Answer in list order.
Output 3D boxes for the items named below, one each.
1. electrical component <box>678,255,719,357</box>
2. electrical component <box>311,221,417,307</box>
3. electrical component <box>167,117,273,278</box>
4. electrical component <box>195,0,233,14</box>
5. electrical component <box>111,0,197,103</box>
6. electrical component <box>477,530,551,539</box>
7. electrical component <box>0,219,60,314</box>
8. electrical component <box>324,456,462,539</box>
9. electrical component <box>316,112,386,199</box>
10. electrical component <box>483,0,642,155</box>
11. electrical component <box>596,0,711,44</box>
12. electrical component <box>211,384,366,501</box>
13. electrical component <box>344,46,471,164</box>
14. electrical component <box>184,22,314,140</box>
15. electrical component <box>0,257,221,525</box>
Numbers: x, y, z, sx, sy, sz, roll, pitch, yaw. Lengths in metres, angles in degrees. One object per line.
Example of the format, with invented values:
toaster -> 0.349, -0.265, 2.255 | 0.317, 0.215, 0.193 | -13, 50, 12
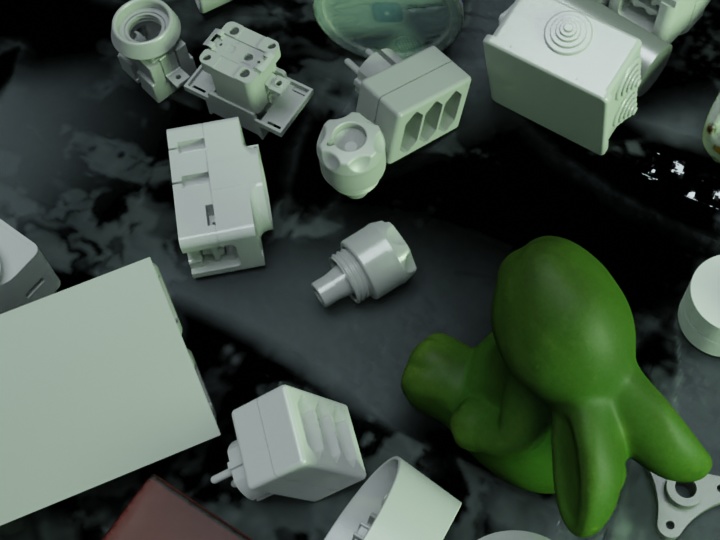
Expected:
electrical component -> 0.255, 0.035, 0.617 | 0.138, 0.073, 0.052 | 31, 69, 17
electrical component -> 0.000, 0.000, 0.668 | 0.062, 0.043, 0.043 | -32, 65, -10
electrical component -> -0.088, -0.048, 0.694 | 0.056, 0.050, 0.089 | -10, 63, -2
electrical component -> -0.091, -0.217, 0.787 | 0.065, 0.044, 0.044 | -16, 63, -10
electrical component -> -0.145, -0.156, 0.750 | 0.048, 0.055, 0.066 | -40, 67, -16
electrical component -> 0.087, 0.190, 0.549 | 0.099, 0.064, 0.099 | 0, 91, -13
electrical component -> -0.241, 0.015, 0.668 | 0.050, 0.055, 0.089 | 33, 69, 18
electrical component -> 0.009, 0.149, 0.563 | 0.064, 0.099, 0.099 | 29, 68, 10
electrical component -> -0.004, -0.069, 0.693 | 0.043, 0.062, 0.043 | -2, 63, 3
electrical component -> 0.132, -0.129, 0.696 | 0.100, 0.099, 0.048 | 31, 82, 18
electrical component -> 0.181, -0.232, 0.765 | 0.150, 0.061, 0.089 | 37, 71, 20
electrical component -> -0.049, 0.106, 0.609 | 0.077, 0.066, 0.047 | -29, 61, 22
electrical component -> 0.022, -0.122, 0.719 | 0.066, 0.047, 0.076 | -31, 63, -28
electrical component -> -0.077, -0.130, 0.728 | 0.081, 0.063, 0.042 | 26, 67, 16
electrical component -> -0.186, 0.076, 0.606 | 0.186, 0.060, 0.105 | -22, 93, -8
